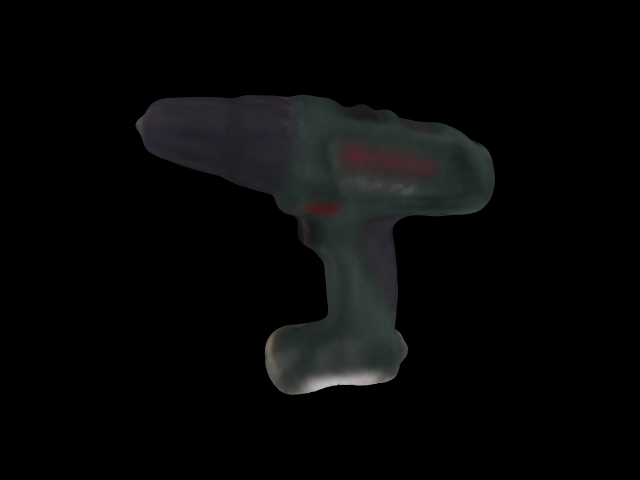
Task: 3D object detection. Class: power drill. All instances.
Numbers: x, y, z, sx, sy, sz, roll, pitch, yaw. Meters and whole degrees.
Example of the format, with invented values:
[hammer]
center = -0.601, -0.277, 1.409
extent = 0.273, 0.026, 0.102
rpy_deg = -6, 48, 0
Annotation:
[power drill]
center = 0.004, 0.001, 0.400
extent = 0.230, 0.208, 0.075
rpy_deg = -6, 28, -12
